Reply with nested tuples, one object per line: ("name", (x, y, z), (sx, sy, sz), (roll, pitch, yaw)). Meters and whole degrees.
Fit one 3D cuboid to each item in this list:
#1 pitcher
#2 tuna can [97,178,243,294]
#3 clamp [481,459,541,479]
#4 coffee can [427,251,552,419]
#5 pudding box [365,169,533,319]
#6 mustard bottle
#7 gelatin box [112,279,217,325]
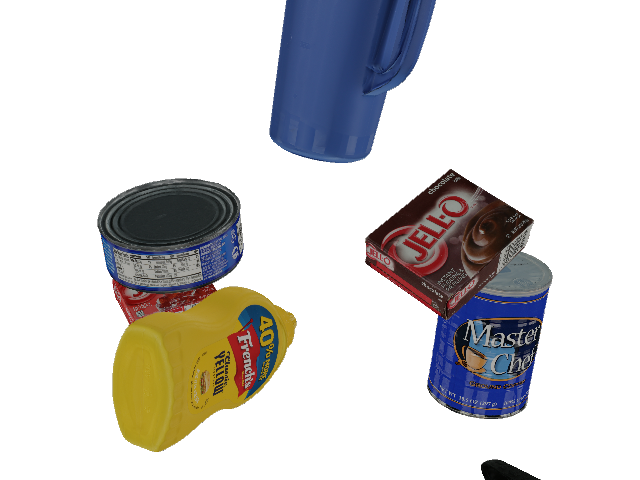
("pitcher", (0.028, -0.202, 1.062), (0.145, 0.243, 0.149), (11, 19, -1))
("tuna can", (-0.089, -0.003, 0.645), (0.086, 0.034, 0.086), (-3, 30, 2))
("clamp", (0.211, 0.241, 0.839), (0.210, 0.036, 0.164), (0, 33, 25))
("coffee can", (0.164, 0.088, 1.049), (0.103, 0.140, 0.103), (5, 24, -2))
("pudding box", (0.106, 0.001, 0.880), (0.090, 0.039, 0.113), (36, 56, 27))
("mustard bottle", (-0.078, 0.087, 0.829), (0.058, 0.096, 0.191), (12, 17, 30))
("gelatin box", (-0.151, 0.055, 1.046), (0.089, 0.030, 0.073), (-16, 38, -20))
